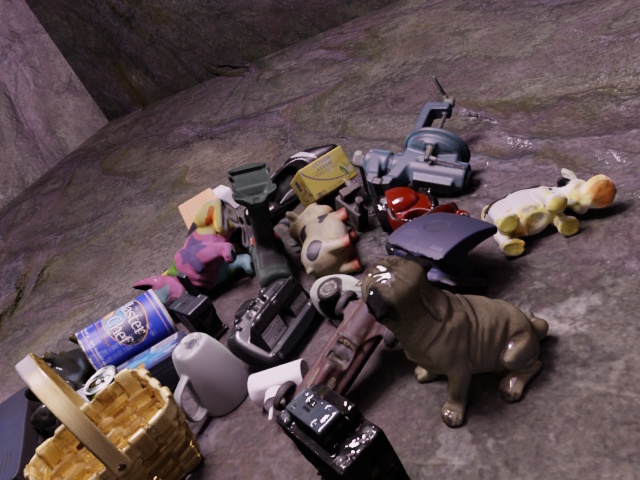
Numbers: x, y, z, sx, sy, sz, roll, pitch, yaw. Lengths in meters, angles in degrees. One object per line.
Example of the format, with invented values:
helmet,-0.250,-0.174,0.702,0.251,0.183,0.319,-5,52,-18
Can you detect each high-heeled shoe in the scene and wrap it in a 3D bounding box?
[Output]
high-heeled shoe,-0.064,-0.123,1.161,0.249,0.086,0.145,-42,6,12

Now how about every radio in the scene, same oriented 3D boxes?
radio,-0.488,0.340,0.825,0.131,0.073,0.230,-35,28,-10

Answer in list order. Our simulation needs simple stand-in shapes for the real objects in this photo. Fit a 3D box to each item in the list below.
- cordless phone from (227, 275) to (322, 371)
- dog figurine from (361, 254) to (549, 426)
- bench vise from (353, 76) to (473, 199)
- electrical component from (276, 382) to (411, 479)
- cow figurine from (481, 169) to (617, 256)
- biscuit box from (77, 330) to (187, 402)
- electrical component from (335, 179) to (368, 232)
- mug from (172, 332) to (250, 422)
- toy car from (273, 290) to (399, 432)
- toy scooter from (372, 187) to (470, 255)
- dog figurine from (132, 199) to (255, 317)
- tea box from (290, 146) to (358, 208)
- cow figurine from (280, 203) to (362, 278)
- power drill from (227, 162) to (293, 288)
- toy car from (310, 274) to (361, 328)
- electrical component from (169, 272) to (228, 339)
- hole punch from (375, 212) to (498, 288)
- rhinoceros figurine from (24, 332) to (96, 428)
cordless phone,-0.099,0.129,0.838,0.184,0.088,0.146,-12,32,48
dog figurine,0.147,0.077,0.571,0.172,0.190,0.121,-33,29,-12
bench vise,0.183,-0.172,0.989,0.224,0.128,0.240,7,62,36
electrical component,0.021,0.205,0.533,0.058,0.134,0.115,-43,30,-24
cow figurine,0.317,-0.048,0.754,0.167,0.068,0.098,-23,23,8
biscuit box,-0.286,0.224,0.842,0.203,0.062,0.059,-30,28,-4
electrical component,0.060,-0.063,0.975,0.045,0.102,0.078,-42,57,-19
mug,-0.164,0.189,0.748,0.081,0.107,0.109,1,38,44
toy car,0.022,0.149,0.644,0.089,0.053,0.202,31,76,27
toy scooter,0.161,-0.036,0.859,0.135,0.075,0.184,-23,32,10
dog figurine,-0.248,0.039,1.024,0.219,0.108,0.191,-23,67,12
tea box,0.003,-0.119,1.067,0.098,0.068,0.169,-33,1,-10
cow figurine,-0.002,-0.003,0.944,0.127,0.085,0.195,-18,31,6
power drill,-0.108,-0.029,0.949,0.086,0.207,0.232,-10,38,-10
toy car,0.074,0.086,0.738,0.202,0.073,0.056,-3,38,38
electrical component,-0.212,0.114,0.897,0.075,0.119,0.048,9,46,45
hole punch,0.160,0.010,0.717,0.116,0.092,0.142,4,13,-36
rhinoceros figurine,-0.431,0.239,0.909,0.073,0.112,0.190,-46,11,16
